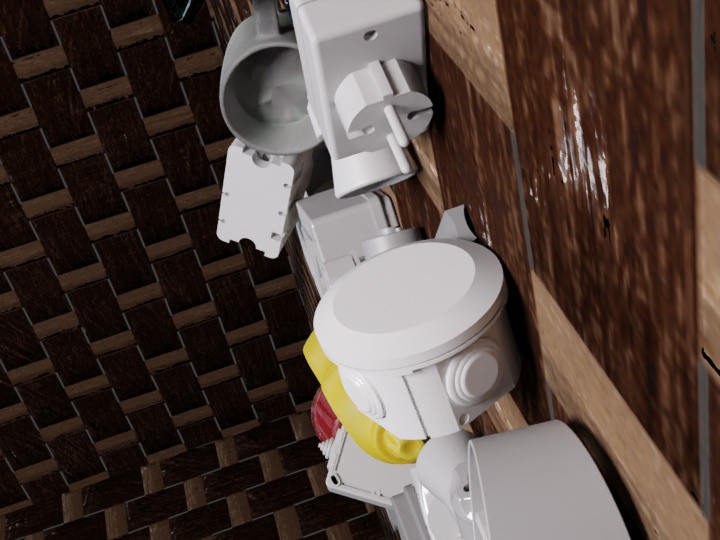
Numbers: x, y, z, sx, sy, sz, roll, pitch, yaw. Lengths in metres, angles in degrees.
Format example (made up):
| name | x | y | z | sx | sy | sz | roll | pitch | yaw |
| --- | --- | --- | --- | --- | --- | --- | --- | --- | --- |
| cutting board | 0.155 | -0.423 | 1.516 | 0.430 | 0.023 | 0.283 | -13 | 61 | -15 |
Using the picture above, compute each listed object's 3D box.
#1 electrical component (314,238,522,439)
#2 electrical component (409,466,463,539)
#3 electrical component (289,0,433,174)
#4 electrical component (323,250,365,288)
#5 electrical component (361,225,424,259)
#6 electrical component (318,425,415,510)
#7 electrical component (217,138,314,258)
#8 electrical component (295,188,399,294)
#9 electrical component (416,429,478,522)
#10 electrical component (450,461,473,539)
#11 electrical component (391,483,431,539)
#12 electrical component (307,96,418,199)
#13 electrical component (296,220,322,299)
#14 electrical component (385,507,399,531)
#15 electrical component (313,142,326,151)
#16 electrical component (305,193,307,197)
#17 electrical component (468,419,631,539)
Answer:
| name | x | y | z | sx | sy | sz | roll | pitch | yaw |
| --- | --- | --- | --- | --- | --- | --- | --- | --- | --- |
| electrical component | 0.025 | 0.027 | 0.447 | 0.080 | 0.080 | 0.051 | -117 | 5 | -59 |
| electrical component | 0.062 | 0.156 | 0.682 | 0.079 | 0.043 | 0.077 | 54 | -164 | -77 |
| electrical component | 0.007 | -0.075 | 0.449 | 0.083 | 0.047 | 0.075 | 80 | 170 | -61 |
| electrical component | 0.014 | 0.020 | 0.658 | 0.058 | 0.057 | 0.078 | -115 | 8 | -47 |
| electrical component | 0.024 | 0.008 | 0.605 | 0.044 | 0.044 | 0.065 | 164 | 92 | -85 |
| electrical component | 0.013 | 0.154 | 0.860 | 0.061 | 0.096 | 0.061 | 90 | -164 | -74 |
| electrical component | -0.068 | -0.064 | 0.790 | 0.055 | 0.050 | 0.089 | -65 | -8 | -47 |
| electrical component | 0.000 | 0.000 | 0.741 | 0.108 | 0.056 | 0.108 | -129 | 21 | -76 |
| electrical component | 0.063 | 0.125 | 0.615 | 0.065 | 0.044 | 0.044 | -130 | 21 | -62 |
| electrical component | 0.069 | 0.120 | 0.519 | 0.043 | 0.043 | 0.062 | -117 | 8 | -58 |
| electrical component | 0.066 | 0.209 | 0.791 | 0.113 | 0.057 | 0.078 | 77 | 172 | -49 |
| electrical component | 0.001 | -0.069 | 0.551 | 0.045 | 0.045 | 0.055 | 147 | 105 | -85 |
| electrical component | -0.016 | -0.017 | 0.868 | 0.059 | 0.054 | 0.095 | 77 | 173 | -46 |
| electrical component | 0.047 | 0.190 | 0.929 | 0.050 | 0.056 | 0.089 | -122 | 15 | -69 |
| electrical component | -0.039 | -0.122 | 0.813 | 0.044 | 0.044 | 0.065 | 79 | 167 | -55 |
| electrical component | -0.037 | -0.083 | 0.929 | 0.078 | 0.040 | 0.040 | 78 | 171 | -54 |
| electrical component | 0.064 | 0.107 | 0.395 | 0.099 | 0.064 | 0.099 | 161 | 90 | -85 |
